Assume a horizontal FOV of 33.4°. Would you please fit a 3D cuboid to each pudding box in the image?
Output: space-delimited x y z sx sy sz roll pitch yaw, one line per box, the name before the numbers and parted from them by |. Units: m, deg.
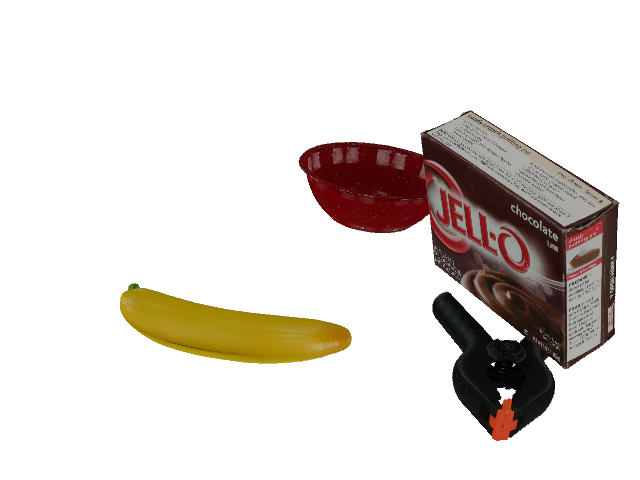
pudding box | 0.100 -0.003 0.543 0.039 0.090 0.114 -29 42 -20

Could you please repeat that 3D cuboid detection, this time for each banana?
banana | -0.078 0.062 0.806 0.198 0.037 0.069 12 30 21

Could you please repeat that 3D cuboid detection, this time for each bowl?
bowl | 0.055 -0.050 1.108 0.162 0.055 0.162 6 23 -3

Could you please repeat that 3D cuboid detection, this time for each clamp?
clamp | 0.156 0.096 0.856 0.120 0.039 0.171 -2 32 1
